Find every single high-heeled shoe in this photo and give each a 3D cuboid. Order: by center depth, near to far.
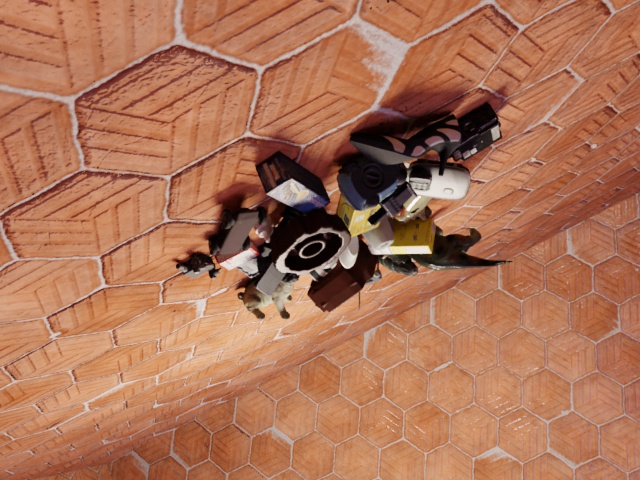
[{"bbox_3d":[0.181,-0.219,1.085,0.248,0.145,0.086,15,167,-24],"label":"high-heeled shoe"}]

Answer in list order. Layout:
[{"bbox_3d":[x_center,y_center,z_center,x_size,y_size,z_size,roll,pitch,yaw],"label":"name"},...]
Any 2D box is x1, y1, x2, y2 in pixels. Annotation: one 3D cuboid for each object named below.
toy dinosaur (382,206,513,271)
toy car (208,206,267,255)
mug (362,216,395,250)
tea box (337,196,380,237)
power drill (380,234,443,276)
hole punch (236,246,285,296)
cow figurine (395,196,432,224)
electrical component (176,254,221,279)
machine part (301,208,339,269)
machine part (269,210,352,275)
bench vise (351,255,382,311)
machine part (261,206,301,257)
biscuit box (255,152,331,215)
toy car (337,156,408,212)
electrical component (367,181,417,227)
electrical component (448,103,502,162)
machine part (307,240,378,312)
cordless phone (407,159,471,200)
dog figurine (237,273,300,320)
[{"bbox_3d":[0.314,0.023,1.510,0.192,0.405,0.131,-40,127,-16],"label":"toy dinosaur"},{"bbox_3d":[-0.175,-0.022,1.119,0.089,0.053,0.202,-5,157,-24],"label":"toy car"},{"bbox_3d":[0.158,-0.028,1.443,0.109,0.107,0.081,-3,151,-45],"label":"mug"},{"bbox_3d":[0.101,-0.076,1.304,0.098,0.068,0.169,-21,161,-14],"label":"tea box"},{"bbox_3d":[0.295,0.037,1.696,0.207,0.085,0.232,-37,-157,-19],"label":"power drill"},{"bbox_3d":[-0.141,0.064,1.358,0.116,0.092,0.142,-52,154,-8],"label":"hole punch"},{"bbox_3d":[0.247,-0.108,1.398,0.127,0.085,0.195,-9,154,-25],"label":"cow figurine"},{"bbox_3d":[-0.272,0.064,1.228,0.078,0.045,0.102,-28,160,2],"label":"electrical component"},{"bbox_3d":[-0.003,-0.004,1.287,0.079,0.079,0.243,-25,144,-4],"label":"machine part"},{"bbox_3d":[-0.022,0.007,1.166,0.179,0.056,0.179,-19,149,-12],"label":"machine part"},{"bbox_3d":[0.112,0.134,1.753,0.241,0.129,0.223,-19,150,39],"label":"bench vise"},{"bbox_3d":[-0.091,-0.022,1.215,0.139,0.039,0.084,-52,-176,37],"label":"machine part"},{"bbox_3d":[-0.047,-0.104,1.057,0.059,0.063,0.202,-31,160,16],"label":"biscuit box"},{"bbox_3d":[0.101,-0.130,1.144,0.162,0.109,0.103,-36,-171,-20],"label":"toy car"},{"bbox_3d":[0.146,-0.087,1.183,0.119,0.075,0.047,-38,123,5],"label":"electrical component"},{"bbox_3d":[0.340,-0.236,1.219,0.134,0.058,0.114,-30,158,11],"label":"electrical component"},{"bbox_3d":[0.064,0.101,1.561,0.201,0.087,0.201,-37,-169,25],"label":"machine part"},{"bbox_3d":[0.262,-0.137,1.189,0.147,0.088,0.184,9,-175,10],"label":"cordless phone"},{"bbox_3d":[-0.141,0.113,1.490,0.172,0.121,0.190,0,126,-10],"label":"dog figurine"}]
